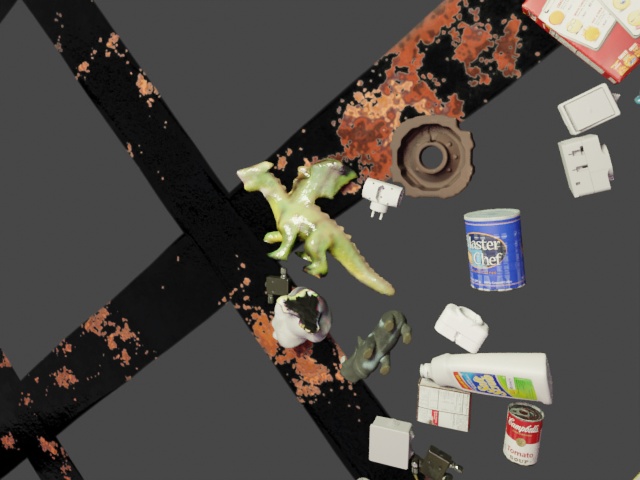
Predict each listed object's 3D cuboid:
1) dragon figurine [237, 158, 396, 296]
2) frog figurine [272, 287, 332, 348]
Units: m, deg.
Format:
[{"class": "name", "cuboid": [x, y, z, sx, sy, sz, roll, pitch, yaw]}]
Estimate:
[{"class": "dragon figurine", "cuboid": [0.003, -0.056, 1.117, 0.411, 0.123, 0.241, 20, 98, 8]}, {"class": "frog figurine", "cuboid": [-0.044, 0.187, 1.184, 0.138, 0.125, 0.156, 25, 145, 7]}]
